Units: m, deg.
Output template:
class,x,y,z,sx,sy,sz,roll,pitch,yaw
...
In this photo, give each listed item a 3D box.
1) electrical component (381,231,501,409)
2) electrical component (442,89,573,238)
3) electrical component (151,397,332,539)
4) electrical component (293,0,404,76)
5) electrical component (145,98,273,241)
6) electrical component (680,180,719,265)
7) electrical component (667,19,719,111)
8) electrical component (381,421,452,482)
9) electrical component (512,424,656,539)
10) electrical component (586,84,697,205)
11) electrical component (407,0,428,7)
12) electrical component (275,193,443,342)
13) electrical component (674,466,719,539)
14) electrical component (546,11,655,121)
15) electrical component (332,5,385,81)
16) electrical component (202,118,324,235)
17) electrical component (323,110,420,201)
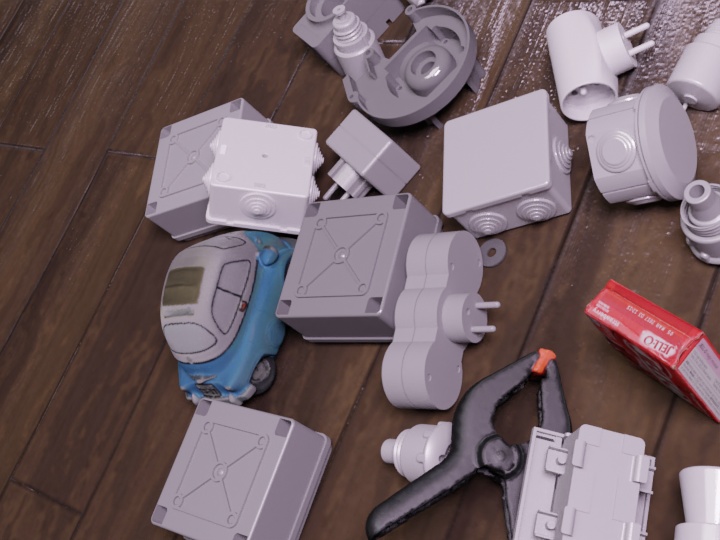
class,x,y,z,sx,sy,sz,roll,pitch,yaw
electrical component,0.069,0.035,0.787,0.074,0.052,0.138,-4,62,36
electrical component,0.114,-0.079,0.825,0.100,0.048,0.099,-15,55,30
electrical component,-0.091,0.163,0.829,0.109,0.056,0.108,7,68,40
electrical component,-0.013,-0.241,1.019,0.089,0.056,0.050,-47,45,4
electrical component,-0.142,-0.094,1.028,0.109,0.056,0.108,-15,56,31
electrical component,0.229,-0.036,0.699,0.048,0.062,0.048,-19,53,28
electrical component,0.251,-0.151,0.769,0.040,0.040,0.078,21,78,43
electrical component,0.043,0.130,0.756,0.062,0.048,0.048,-3,62,44
electrical component,0.135,0.159,0.643,0.079,0.063,0.121,14,68,0
electrical component,0.196,-0.084,0.744,0.051,0.080,0.080,-11,57,39
electrical component,0.065,-0.273,0.987,0.062,0.048,0.048,-24,51,15
electrical component,0.000,0.000,0.859,0.109,0.056,0.108,-3,62,37
electrical component,0.205,0.145,0.619,0.045,0.045,0.055,-5,61,36
electrical component,0.186,-0.164,0.824,0.079,0.044,0.077,-22,52,25
electrical component,-0.005,-0.207,0.981,0.040,0.078,0.040,-13,49,16
electrical component,-0.083,-0.083,0.930,0.100,0.048,0.099,7,51,-3
electrical component,-0.001,-0.084,0.921,0.076,0.047,0.065,-49,45,5
